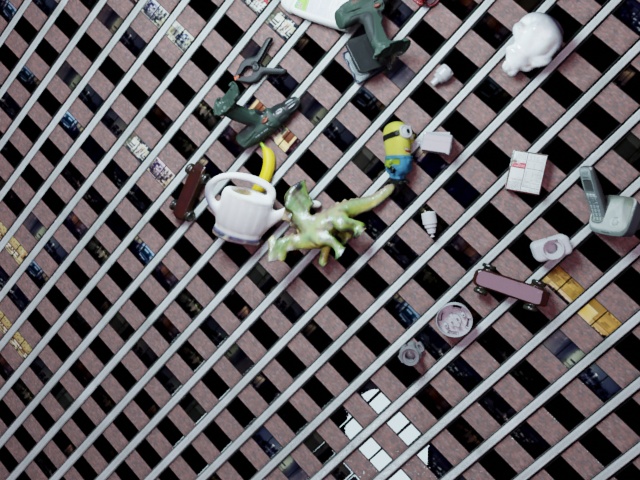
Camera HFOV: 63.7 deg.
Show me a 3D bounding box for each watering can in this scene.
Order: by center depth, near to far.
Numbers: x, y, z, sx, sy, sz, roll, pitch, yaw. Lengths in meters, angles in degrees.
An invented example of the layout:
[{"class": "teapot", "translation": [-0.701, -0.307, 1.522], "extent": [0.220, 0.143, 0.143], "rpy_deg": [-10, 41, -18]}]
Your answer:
[{"class": "watering can", "translation": [-0.188, -0.080, 1.575], "extent": [0.347, 0.106, 0.221], "rpy_deg": [17, 112, -7]}]

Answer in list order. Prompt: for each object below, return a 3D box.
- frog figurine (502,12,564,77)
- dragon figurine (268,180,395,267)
[{"class": "frog figurine", "translation": [0.549, -0.512, 1.356], "extent": [0.159, 0.124, 0.136], "rpy_deg": [-36, 103, 3]}, {"class": "dragon figurine", "translation": [0.005, -0.076, 1.507], "extent": [0.242, 0.122, 0.412], "rpy_deg": [41, 85, -2]}]
